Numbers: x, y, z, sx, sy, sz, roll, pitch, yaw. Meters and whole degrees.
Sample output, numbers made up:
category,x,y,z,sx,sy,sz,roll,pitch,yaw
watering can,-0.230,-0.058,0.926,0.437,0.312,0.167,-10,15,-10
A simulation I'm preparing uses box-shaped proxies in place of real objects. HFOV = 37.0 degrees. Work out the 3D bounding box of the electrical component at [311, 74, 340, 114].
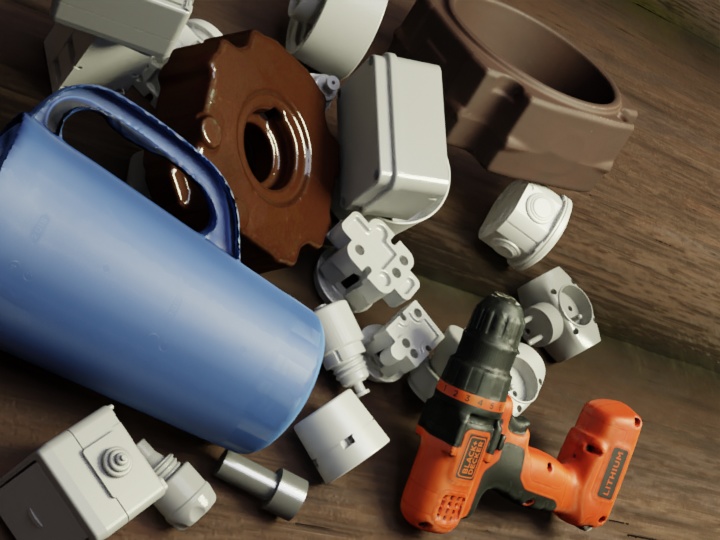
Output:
category,x,y,z,sx,sy,sz,roll,pitch,yaw
electrical component,-0.043,-0.141,0.879,0.040,0.078,0.040,7,77,-33

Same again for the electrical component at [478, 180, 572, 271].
category,x,y,z,sx,sy,sz,roll,pitch,yaw
electrical component,0.150,-0.043,0.973,0.051,0.080,0.080,35,49,-10

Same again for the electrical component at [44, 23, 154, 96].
category,x,y,z,sx,sy,sz,roll,pitch,yaw
electrical component,-0.185,-0.165,0.766,0.050,0.089,0.055,1,66,-38

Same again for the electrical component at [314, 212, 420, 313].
category,x,y,z,sx,sy,sz,roll,pitch,yaw
electrical component,0.000,0.000,0.844,0.078,0.057,0.058,49,46,-6

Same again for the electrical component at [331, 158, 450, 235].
category,x,y,z,sx,sy,sz,roll,pitch,yaw
electrical component,0.019,-0.077,0.897,0.099,0.064,0.099,18,56,-30

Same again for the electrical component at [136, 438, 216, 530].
category,x,y,z,sx,sy,sz,roll,pitch,yaw
electrical component,-0.123,0.134,0.687,0.061,0.035,0.035,49,46,-2

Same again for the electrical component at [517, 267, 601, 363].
category,x,y,z,sx,sy,sz,roll,pitch,yaw
electrical component,0.168,0.045,0.962,0.079,0.044,0.077,-22,81,-44

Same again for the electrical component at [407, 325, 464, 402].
category,x,y,z,sx,sy,sz,roll,pitch,yaw
electrical component,0.070,0.078,0.848,0.045,0.055,0.045,36,17,-12

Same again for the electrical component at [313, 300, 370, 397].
category,x,y,z,sx,sy,sz,roll,pitch,yaw
electrical component,-0.015,0.059,0.810,0.040,0.040,0.078,-19,79,-43

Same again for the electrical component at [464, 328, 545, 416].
category,x,y,z,sx,sy,sz,roll,pitch,yaw
electrical component,0.107,0.083,0.891,0.079,0.044,0.077,52,46,-2

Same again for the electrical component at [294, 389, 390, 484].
category,x,y,z,sx,sy,sz,roll,pitch,yaw
electrical component,-0.014,0.118,0.769,0.055,0.055,0.047,-29,82,-44

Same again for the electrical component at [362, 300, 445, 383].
category,x,y,z,sx,sy,sz,roll,pitch,yaw
electrical component,0.027,0.059,0.833,0.048,0.055,0.066,51,46,-3

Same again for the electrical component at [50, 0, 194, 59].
category,x,y,z,sx,sy,sz,roll,pitch,yaw
electrical component,-0.159,-0.186,0.696,0.096,0.061,0.061,16,57,-21

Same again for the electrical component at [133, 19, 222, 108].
category,x,y,z,sx,sy,sz,roll,pitch,yaw
electrical component,-0.135,-0.156,0.824,0.078,0.058,0.057,47,49,-8

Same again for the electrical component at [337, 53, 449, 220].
category,x,y,z,sx,sy,sz,roll,pitch,yaw
electrical component,0.023,-0.103,0.838,0.057,0.078,0.113,6,71,-25

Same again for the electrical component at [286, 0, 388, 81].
category,x,y,z,sx,sy,sz,roll,pitch,yaw
electrical component,-0.026,-0.223,0.917,0.060,0.108,0.108,20,55,-22

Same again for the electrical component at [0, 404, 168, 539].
category,x,y,z,sx,sy,sz,roll,pitch,yaw
electrical component,-0.162,0.125,0.616,0.061,0.096,0.061,-34,89,-44

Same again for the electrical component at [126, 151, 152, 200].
category,x,y,z,sx,sy,sz,roll,pitch,yaw
electrical component,-0.152,-0.046,0.761,0.044,0.044,0.065,30,55,-23
